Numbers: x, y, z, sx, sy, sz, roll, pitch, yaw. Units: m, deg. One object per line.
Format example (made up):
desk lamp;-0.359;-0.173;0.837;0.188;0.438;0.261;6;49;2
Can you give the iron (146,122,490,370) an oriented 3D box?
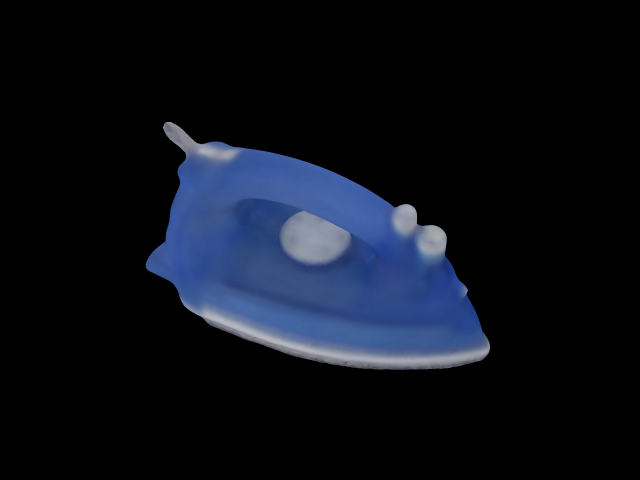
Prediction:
iron;0.004;0.001;0.400;0.257;0.141;0.119;17;51;14
